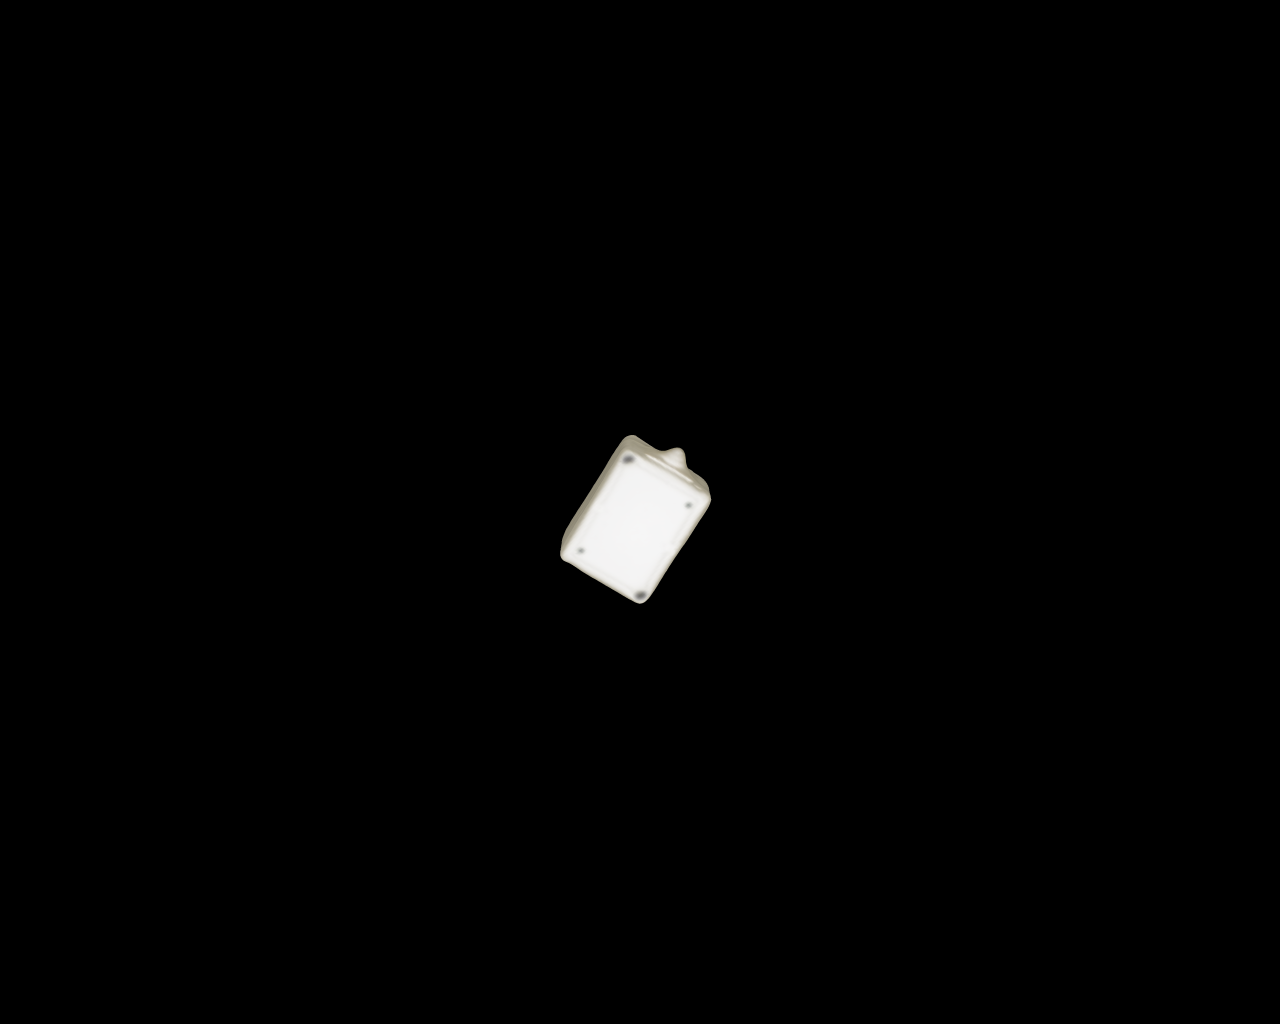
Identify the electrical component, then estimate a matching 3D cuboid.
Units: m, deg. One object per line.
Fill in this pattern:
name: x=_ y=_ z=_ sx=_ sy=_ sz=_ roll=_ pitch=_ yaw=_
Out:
electrical component: x=0.001 y=-0.003 z=0.650 sx=0.062 sy=0.096 sz=0.061 roll=31 pitch=11 yaw=-7
